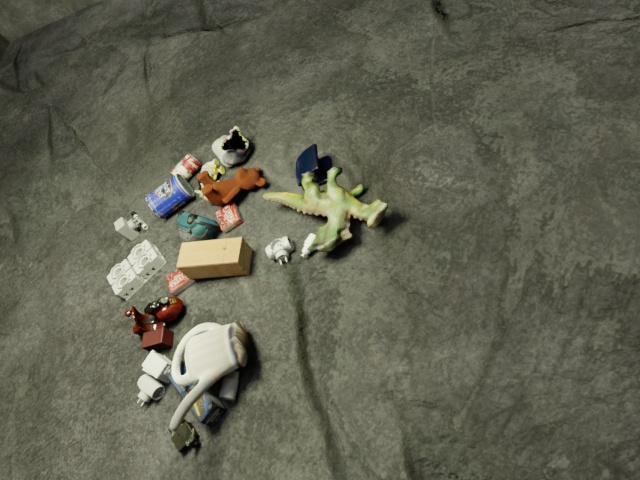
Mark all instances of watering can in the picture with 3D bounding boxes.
[{"bbox_3d":[-0.294,0.337,1.378,0.224,0.102,0.355,-21,33,3],"label":"watering can"}]

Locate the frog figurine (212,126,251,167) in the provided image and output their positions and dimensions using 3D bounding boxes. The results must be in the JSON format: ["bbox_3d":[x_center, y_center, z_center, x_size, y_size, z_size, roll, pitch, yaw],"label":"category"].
[{"bbox_3d":[-0.327,-0.327,1.875,0.157,0.122,0.139,-26,53,58],"label":"frog figurine"}]

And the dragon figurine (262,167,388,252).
[{"bbox_3d":[0.005,-0.076,1.507,0.408,0.120,0.248,-11,53,21],"label":"dragon figurine"}]
